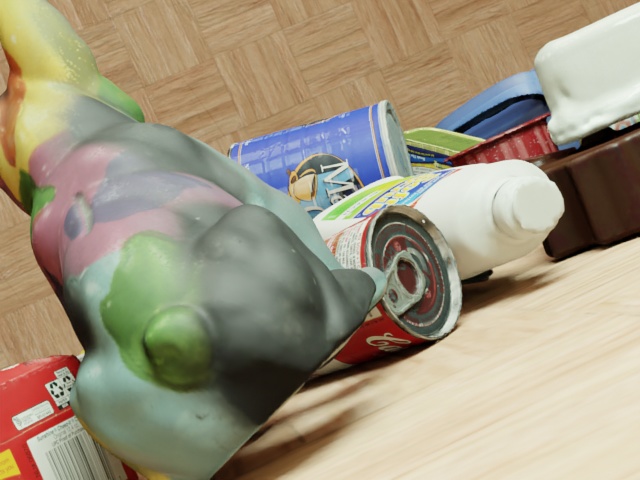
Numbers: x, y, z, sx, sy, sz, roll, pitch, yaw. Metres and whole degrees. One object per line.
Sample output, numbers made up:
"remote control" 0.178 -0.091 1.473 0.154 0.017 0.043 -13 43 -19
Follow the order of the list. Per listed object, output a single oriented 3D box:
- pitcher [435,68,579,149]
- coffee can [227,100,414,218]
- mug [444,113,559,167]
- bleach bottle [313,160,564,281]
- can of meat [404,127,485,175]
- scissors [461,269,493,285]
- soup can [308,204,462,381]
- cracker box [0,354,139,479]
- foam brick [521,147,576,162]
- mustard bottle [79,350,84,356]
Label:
"pitcher" 0.179 -0.085 1.045 0.243 0.149 0.144 -28 14 41
"coffee can" 0.004 -0.052 0.912 0.140 0.103 0.102 -14 3 13
"mug" 0.168 -0.051 0.854 0.117 0.081 0.093 -24 0 22
"bleach bottle" 0.071 -0.010 0.634 0.102 0.068 0.251 -29 5 -19
"can of meat" 0.113 -0.050 0.960 0.057 0.084 0.102 -18 26 -39
"scissors" 0.098 0.018 0.711 0.096 0.016 0.202 -24 1 -23
"soup can" 0.011 0.030 0.540 0.102 0.068 0.068 -24 0 39
"cracker box" -0.206 0.127 0.427 0.214 0.072 0.164 -25 0 28
"foam brick" 0.148 -0.033 0.774 0.078 0.053 0.051 -11 3 42
"mustard bottle" -0.180 0.116 1.063 0.191 0.058 0.096 -24 -2 -33
